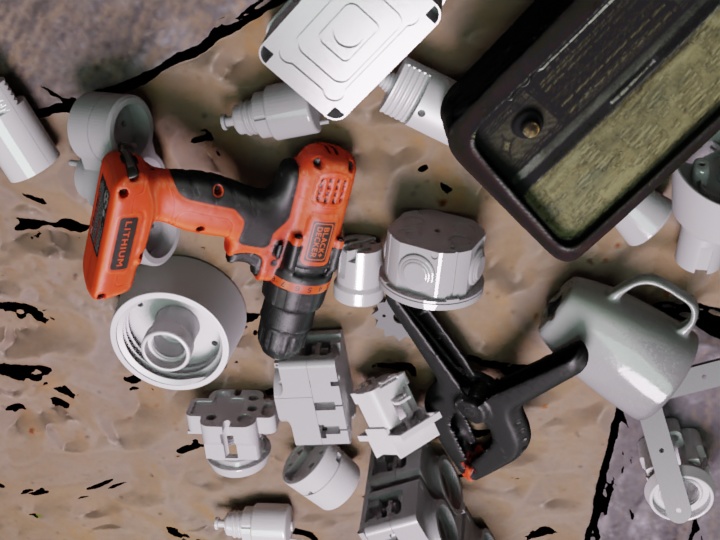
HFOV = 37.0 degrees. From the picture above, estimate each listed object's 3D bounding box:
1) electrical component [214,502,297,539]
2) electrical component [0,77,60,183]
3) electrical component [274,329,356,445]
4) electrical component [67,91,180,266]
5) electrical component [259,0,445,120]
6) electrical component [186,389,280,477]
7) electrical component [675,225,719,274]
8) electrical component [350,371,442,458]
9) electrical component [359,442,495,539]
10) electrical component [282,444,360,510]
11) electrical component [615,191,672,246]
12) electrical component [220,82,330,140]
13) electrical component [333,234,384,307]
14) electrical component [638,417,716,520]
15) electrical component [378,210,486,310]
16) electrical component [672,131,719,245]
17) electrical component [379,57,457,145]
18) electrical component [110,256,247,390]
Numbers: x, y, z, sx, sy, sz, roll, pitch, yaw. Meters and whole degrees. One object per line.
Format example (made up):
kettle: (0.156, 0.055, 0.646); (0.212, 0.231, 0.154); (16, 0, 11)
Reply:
electrical component: (-0.097, 0.239, 1.011); (0.078, 0.040, 0.040); (0, 123, 8)
electrical component: (-0.265, -0.111, 0.805); (0.043, 0.043, 0.081); (-18, 119, 18)
electrical component: (-0.039, 0.099, 0.907); (0.056, 0.050, 0.089); (-3, 122, 10)
electrical component: (-0.191, -0.070, 0.818); (0.074, 0.052, 0.138); (9, 127, 28)
electrical component: (-0.005, -0.168, 0.724); (0.078, 0.057, 0.113); (39, 119, -17)
electrical component: (-0.109, 0.143, 0.941); (0.078, 0.058, 0.057); (0, 120, 8)
electrical component: (0.254, -0.025, 0.794); (0.040, 0.040, 0.046); (5, 130, 5)
electrical component: (0.027, 0.120, 0.899); (0.081, 0.042, 0.063); (-19, 96, 63)
electrical component: (0.072, 0.251, 0.957); (0.060, 0.105, 0.186); (-19, 118, 19)
electrical component: (-0.033, 0.180, 0.957); (0.055, 0.055, 0.047); (-34, 116, 26)
electrical component: (0.189, -0.054, 0.783); (0.065, 0.044, 0.044); (39, 120, -11)
electrical component: (-0.063, -0.114, 0.778); (0.078, 0.040, 0.040); (-9, 121, 13)
electrical component: (0.000, 0.000, 0.844); (0.040, 0.040, 0.046); (6, 118, 4)
electrical component: (0.268, 0.174, 0.910); (0.058, 0.057, 0.078); (-16, 119, 17)
electrical component: (0.055, -0.007, 0.808); (0.080, 0.080, 0.051); (6, 118, 3)
electrical component: (0.263, -0.063, 0.736); (0.099, 0.099, 0.064); (1, 129, 7)
electrical component: (0.050, -0.118, 0.758); (0.081, 0.043, 0.043); (25, 123, -9)
electrical component: (-0.152, 0.049, 0.883); (0.108, 0.060, 0.108); (4, 123, 5)
